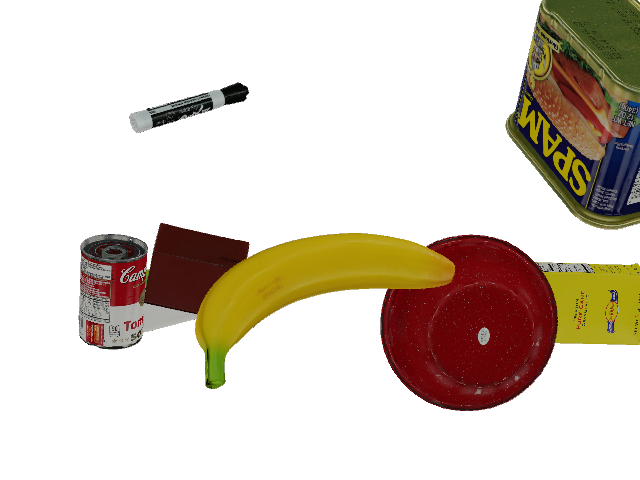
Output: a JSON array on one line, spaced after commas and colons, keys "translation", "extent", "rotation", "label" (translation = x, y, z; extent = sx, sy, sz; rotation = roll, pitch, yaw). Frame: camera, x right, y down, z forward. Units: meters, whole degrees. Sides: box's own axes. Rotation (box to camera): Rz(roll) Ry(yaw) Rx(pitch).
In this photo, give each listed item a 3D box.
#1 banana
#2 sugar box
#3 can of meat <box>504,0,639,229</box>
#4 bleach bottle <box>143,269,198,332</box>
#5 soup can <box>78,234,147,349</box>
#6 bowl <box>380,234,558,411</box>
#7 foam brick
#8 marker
[{"translation": [-0.005, 0.030, 0.671], "extent": [0.197, 0.070, 0.037], "rotation": [-22, -15, -31], "label": "banana"}, {"translation": [0.293, 0.075, 1.269], "extent": [0.176, 0.093, 0.048], "rotation": [0, 18, -4], "label": "sugar box"}, {"translation": [0.145, -0.071, 0.548], "extent": [0.057, 0.084, 0.102], "rotation": [-13, 47, -17], "label": "can of meat"}, {"translation": [-0.171, 0.066, 1.445], "extent": [0.250, 0.068, 0.103], "rotation": [-10, 25, -44], "label": "bleach bottle"}, {"translation": [-0.215, 0.053, 1.103], "extent": [0.068, 0.102, 0.068], "rotation": [6, 21, -2], "label": "soup can"}, {"translation": [0.135, 0.078, 0.933], "extent": [0.162, 0.162, 0.055], "rotation": [0, 6, -3], "label": "bowl"}, {"translation": [-0.102, 0.026, 0.883], "extent": [0.078, 0.051, 0.053], "rotation": [13, 27, -5], "label": "foam brick"}, {"translation": [-0.123, -0.127, 1.015], "extent": [0.120, 0.020, 0.020], "rotation": [-21, 9, -26], "label": "marker"}]
